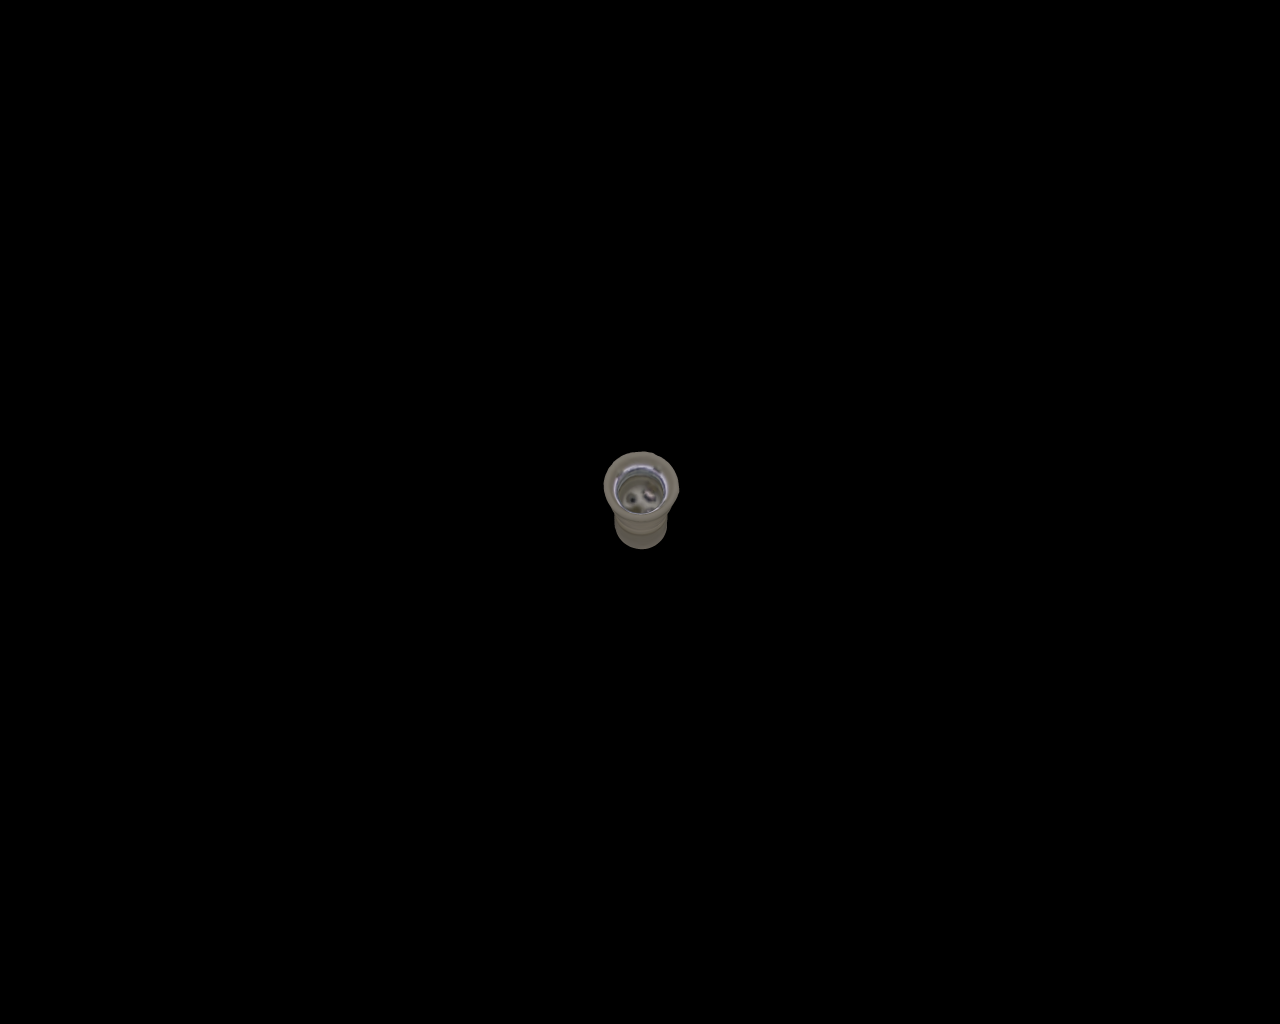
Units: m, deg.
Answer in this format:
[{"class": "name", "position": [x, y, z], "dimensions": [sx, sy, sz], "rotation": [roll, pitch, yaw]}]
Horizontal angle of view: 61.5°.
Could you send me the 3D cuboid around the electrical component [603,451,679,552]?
[{"class": "electrical component", "position": [0.001, -0.003, 0.650], "dimensions": [0.044, 0.044, 0.065], "rotation": [0, -25, 0]}]
